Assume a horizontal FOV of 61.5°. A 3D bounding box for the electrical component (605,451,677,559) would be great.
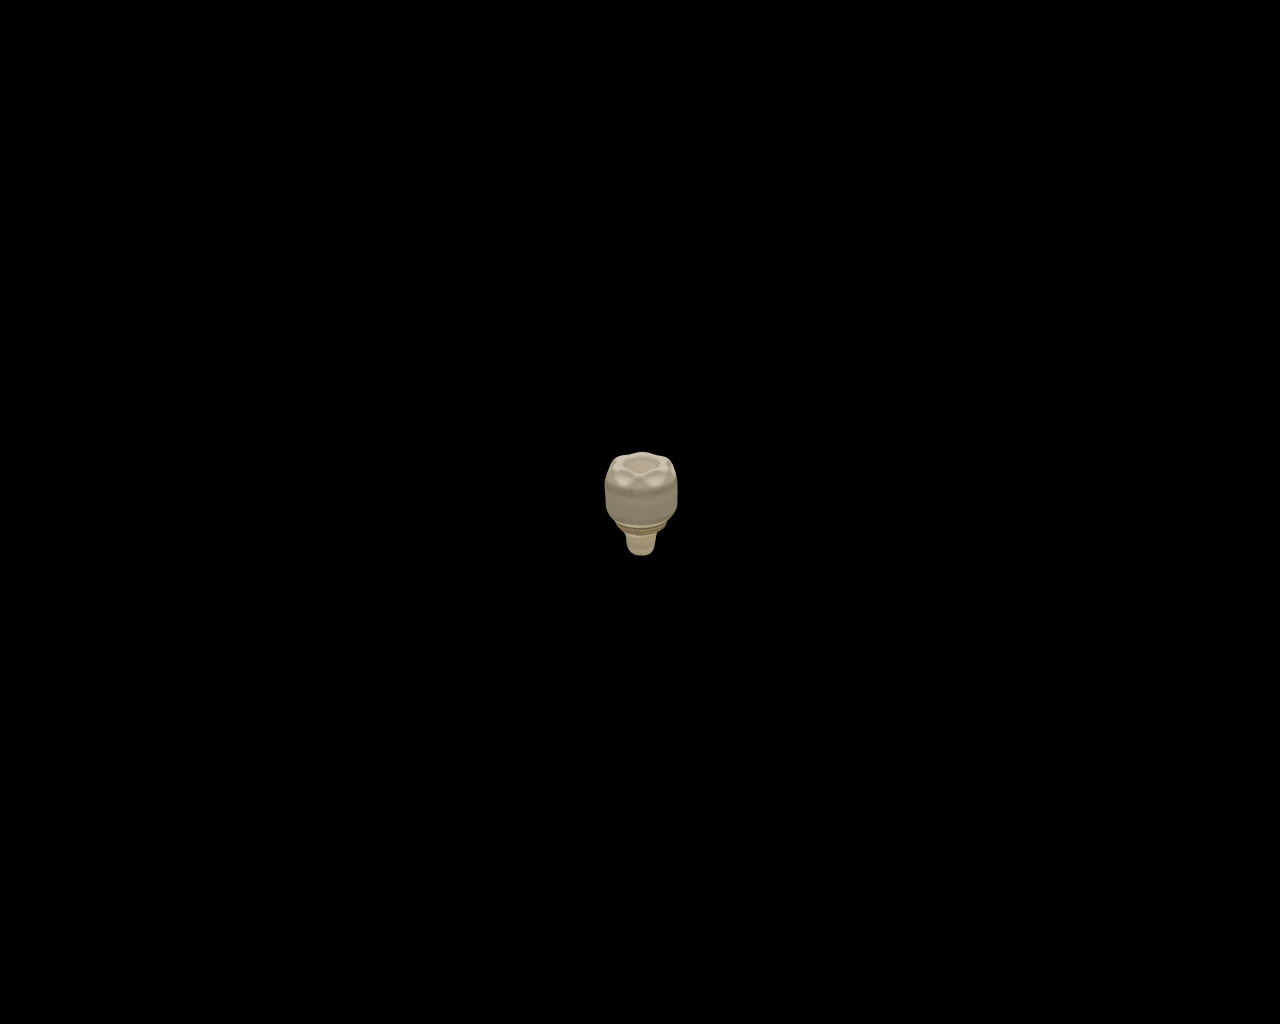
[{"bbox_3d":[0.001,-0.003,0.650,0.043,0.062,0.043,0,25,0],"label":"electrical component"}]
